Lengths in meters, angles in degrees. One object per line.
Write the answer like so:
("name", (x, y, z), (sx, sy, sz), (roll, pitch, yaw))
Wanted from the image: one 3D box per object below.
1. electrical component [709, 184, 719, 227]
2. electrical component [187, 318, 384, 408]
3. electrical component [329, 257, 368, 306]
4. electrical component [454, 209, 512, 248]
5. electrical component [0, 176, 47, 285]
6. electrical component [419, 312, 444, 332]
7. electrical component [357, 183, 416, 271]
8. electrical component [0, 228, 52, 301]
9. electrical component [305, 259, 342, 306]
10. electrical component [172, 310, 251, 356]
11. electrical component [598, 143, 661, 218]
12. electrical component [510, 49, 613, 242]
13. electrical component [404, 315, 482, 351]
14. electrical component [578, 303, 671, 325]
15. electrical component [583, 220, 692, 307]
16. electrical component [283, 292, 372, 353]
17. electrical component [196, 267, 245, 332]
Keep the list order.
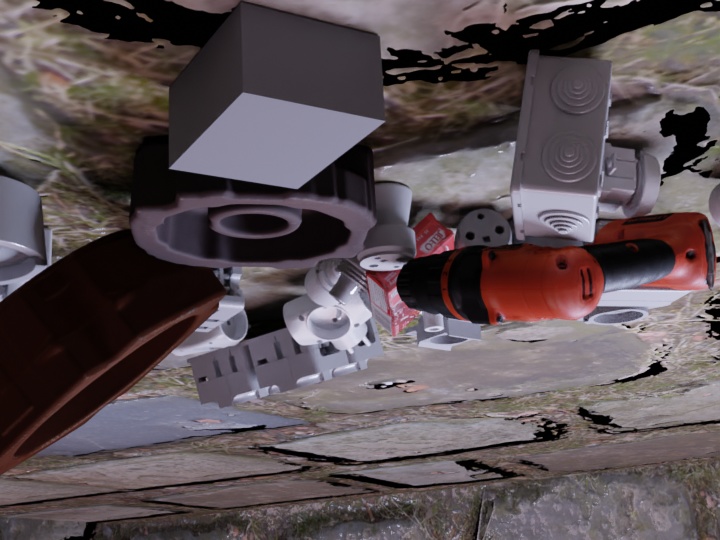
("electrical component", (0.290, -0.055, 0.792), (0.045, 0.045, 0.055), (0, 162, -9))
("electrical component", (-0.078, 0.095, 1.131), (0.186, 0.060, 0.105), (-19, 175, 41))
("electrical component", (0.000, 0.000, 0.877), (0.048, 0.062, 0.048), (38, 174, 5))
("electrical component", (0.098, -0.021, 0.868), (0.045, 0.045, 0.055), (-3, 162, -1))
("electrical component", (-0.270, -0.033, 0.737), (0.108, 0.060, 0.108), (-3, 162, -1))
("electrical component", (0.065, 0.024, 0.976), (0.043, 0.062, 0.043), (-3, 163, -1))
("electrical component", (0.019, -0.032, 0.802), (0.045, 0.055, 0.045), (-3, 163, -1))
("electrical component", (-0.278, 0.007, 0.835), (0.066, 0.076, 0.047), (6, 160, -27))
("electrical component", (-0.021, 0.004, 0.935), (0.040, 0.040, 0.078), (3, 162, -19))
("electrical component", (-0.143, 0.058, 1.080), (0.077, 0.043, 0.079), (-16, 167, 34))
("electrical component", (0.176, -0.062, 0.752), (0.055, 0.048, 0.066), (7, 161, -6))
("electrical component", (0.120, -0.069, 0.631), (0.048, 0.099, 0.099), (6, 165, 13))
("electrical component", (0.083, 0.040, 1.027), (0.042, 0.063, 0.081), (12, 157, -36))
("electrical component", (0.236, 0.017, 0.995), (0.089, 0.055, 0.050), (-13, 160, 28))
("electrical component", (0.225, -0.004, 0.917), (0.096, 0.061, 0.061), (1, 162, -13))
("electrical component", (-0.019, 0.048, 1.009), (0.077, 0.044, 0.079), (-25, 123, 18))
("electrical component", (-0.145, 0.019, 0.944), (0.056, 0.050, 0.089), (6, 160, -29))
